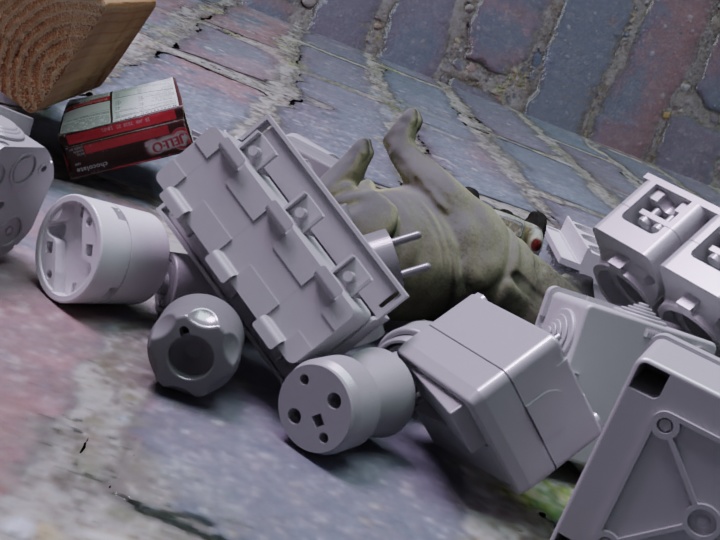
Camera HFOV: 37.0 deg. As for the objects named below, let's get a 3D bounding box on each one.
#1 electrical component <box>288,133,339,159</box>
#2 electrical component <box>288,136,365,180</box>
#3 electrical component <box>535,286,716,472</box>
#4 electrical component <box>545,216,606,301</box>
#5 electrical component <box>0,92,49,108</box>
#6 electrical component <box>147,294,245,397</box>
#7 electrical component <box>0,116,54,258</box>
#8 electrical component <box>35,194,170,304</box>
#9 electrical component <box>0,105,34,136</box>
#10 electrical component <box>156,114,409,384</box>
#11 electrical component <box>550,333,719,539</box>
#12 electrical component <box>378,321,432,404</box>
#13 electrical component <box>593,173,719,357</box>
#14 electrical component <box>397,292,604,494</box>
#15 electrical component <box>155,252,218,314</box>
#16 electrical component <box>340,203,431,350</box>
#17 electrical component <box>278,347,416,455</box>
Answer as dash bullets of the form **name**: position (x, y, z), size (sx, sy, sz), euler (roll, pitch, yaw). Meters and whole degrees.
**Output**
- **electrical component**: position (-0.039, -0.089, 0.974), size (0.081, 0.043, 0.043), euler (33, 19, 35)
- **electrical component**: position (-0.054, -0.078, 0.908), size (0.083, 0.047, 0.076), euler (29, 17, 25)
- **electrical component**: position (0.138, 0.065, 0.592), size (0.100, 0.099, 0.048), euler (17, 3, -16)
- **electrical component**: position (0.200, 0.001, 0.954), size (0.079, 0.063, 0.121), euler (21, 15, -3)
- **electrical component**: position (-0.305, -0.184, 0.907), size (0.108, 0.060, 0.108), euler (20, 15, -6)
- **electrical component**: position (-0.077, 0.032, 0.515), size (0.043, 0.043, 0.062), euler (20, 14, -5)
- **electrical component**: position (-0.199, -0.045, 0.542), size (0.051, 0.080, 0.080), euler (32, 18, 15)
- **electrical component**: position (-0.133, -0.009, 0.558), size (0.055, 0.055, 0.047), euler (34, 15, 37)
- **electrical component**: position (-0.262, -0.091, 0.687), size (0.099, 0.064, 0.099), euler (22, 1, 0)
- **electrical component**: position (-0.045, -0.011, 0.541), size (0.121, 0.079, 0.063), euler (53, 8, 13)
- **electrical component**: position (0.154, 0.101, 0.470), size (0.109, 0.108, 0.056), euler (27, 19, 20)
- **electrical component**: position (0.027, 0.052, 0.586), size (0.043, 0.043, 0.062), euler (28, 18, 21)
- **electrical component**: position (0.219, 0.041, 0.682), size (0.105, 0.060, 0.186), euler (38, -16, 46)
- **electrical component**: position (0.061, 0.059, 0.531), size (0.061, 0.061, 0.096), euler (61, -13, -24)
- **electrical component**: position (-0.079, 0.010, 0.590), size (0.065, 0.044, 0.044), euler (7, 20, -29)
- **electrical component**: position (0.000, 0.000, 0.605), size (0.079, 0.077, 0.043), euler (-17, 6, -6)
- **electrical component**: position (-0.006, 0.061, 0.507), size (0.045, 0.045, 0.055), euler (30, 18, 28)
